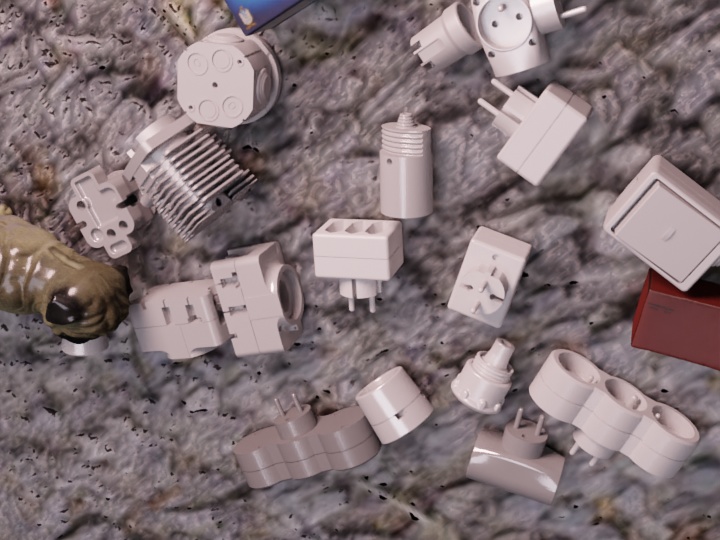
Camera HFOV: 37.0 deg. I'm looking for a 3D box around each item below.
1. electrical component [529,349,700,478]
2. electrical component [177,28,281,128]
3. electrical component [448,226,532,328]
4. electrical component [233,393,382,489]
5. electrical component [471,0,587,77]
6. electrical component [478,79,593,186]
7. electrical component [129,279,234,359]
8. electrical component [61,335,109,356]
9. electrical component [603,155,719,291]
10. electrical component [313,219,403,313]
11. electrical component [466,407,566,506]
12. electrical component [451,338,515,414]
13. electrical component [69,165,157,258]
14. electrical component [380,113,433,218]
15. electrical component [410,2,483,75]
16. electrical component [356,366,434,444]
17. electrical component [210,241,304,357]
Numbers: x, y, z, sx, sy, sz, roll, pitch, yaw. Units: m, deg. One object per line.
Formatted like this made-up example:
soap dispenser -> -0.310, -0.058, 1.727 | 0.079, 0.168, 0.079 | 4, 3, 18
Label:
electrical component -> 0.202, 0.131, 0.893 | 0.138, 0.052, 0.073 | 30, 116, 6
electrical component -> -0.110, -0.157, 0.890 | 0.080, 0.051, 0.080 | 6, 111, 16
electrical component -> 0.102, 0.012, 0.869 | 0.047, 0.076, 0.065 | 22, 114, 9
electrical component -> -0.055, 0.147, 0.983 | 0.138, 0.052, 0.073 | -17, 103, 23
electrical component -> 0.128, -0.192, 0.803 | 0.079, 0.044, 0.077 | -13, 105, 22
electrical component -> 0.128, -0.117, 0.829 | 0.077, 0.047, 0.065 | 36, 116, 3
electrical component -> -0.157, 0.044, 0.974 | 0.089, 0.050, 0.055 | -6, 108, 28
electrical component -> -0.262, 0.048, 1.018 | 0.045, 0.045, 0.055 | 8, 111, 15
electrical component -> 0.241, -0.031, 0.816 | 0.096, 0.061, 0.061 | 38, 116, 2
electrical component -> 0.000, 0.000, 0.914 | 0.066, 0.047, 0.076 | 3, 110, 17
electrical component -> 0.139, 0.155, 0.927 | 0.077, 0.044, 0.079 | 17, 114, 11
electrical component -> 0.110, 0.088, 0.913 | 0.048, 0.048, 0.062 | 29, 109, 6
electrical component -> -0.216, -0.057, 0.958 | 0.058, 0.057, 0.078 | -22, 101, 24
electrical component -> 0.038, -0.087, 0.872 | 0.043, 0.043, 0.081 | 5, 110, 16
electrical component -> 0.068, -0.178, 0.832 | 0.046, 0.040, 0.040 | -30, 98, 31
electrical component -> 0.029, 0.117, 0.944 | 0.055, 0.055, 0.047 | -33, 93, 25
electrical component -> -0.086, 0.025, 0.950 | 0.056, 0.050, 0.089 | -9, 106, 21
